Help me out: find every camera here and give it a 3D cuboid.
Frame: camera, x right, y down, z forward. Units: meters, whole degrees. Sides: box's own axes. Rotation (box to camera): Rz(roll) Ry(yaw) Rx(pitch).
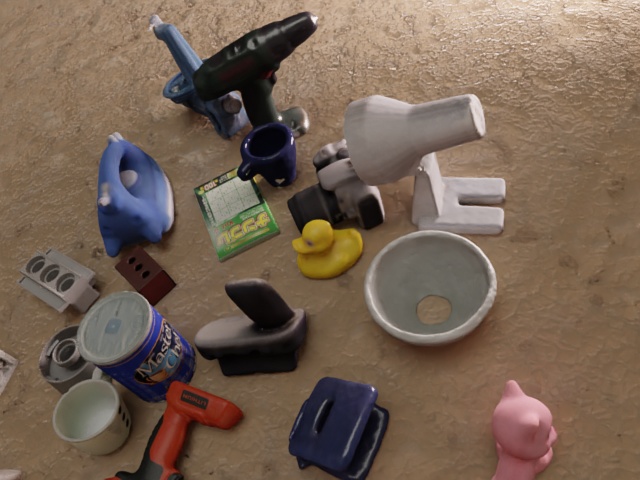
[{"bbox_3d":[0.014,-0.078,0.887,0.137,0.101,0.143,-24,52,0],"label":"camera"}]

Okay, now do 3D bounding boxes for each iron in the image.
[{"bbox_3d":[-0.337,-0.104,0.989,0.118,0.142,0.258,-18,52,4],"label":"iron"}]

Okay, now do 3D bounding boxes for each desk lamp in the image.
[{"bbox_3d":[0.151,-0.111,0.796,0.202,0.214,0.118,1,56,18],"label":"desk lamp"}]

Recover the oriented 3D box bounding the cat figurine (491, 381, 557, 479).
[{"bbox_3d":[0.207,0.221,0.599,0.067,0.118,0.128,11,59,24],"label":"cat figurine"}]

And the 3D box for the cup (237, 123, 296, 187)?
[{"bbox_3d":[-0.084,-0.123,0.954,0.091,0.095,0.118,27,67,32],"label":"cup"}]

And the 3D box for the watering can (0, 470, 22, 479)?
[{"bbox_3d":[-0.380,0.352,0.638,0.101,0.194,0.172,-20,52,3],"label":"watering can"}]

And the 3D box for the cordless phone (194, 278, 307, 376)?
[{"bbox_3d":[-0.104,0.099,0.741,0.147,0.185,0.094,-11,53,10],"label":"cordless phone"}]

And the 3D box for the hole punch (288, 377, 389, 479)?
[{"bbox_3d":[0.016,0.220,0.676,0.100,0.091,0.109,14,60,25],"label":"hole punch"}]

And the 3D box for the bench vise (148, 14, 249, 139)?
[{"bbox_3d":[-0.216,-0.306,1.048,0.206,0.220,0.121,16,62,27],"label":"bench vise"}]

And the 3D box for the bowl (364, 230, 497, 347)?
[{"bbox_3d":[0.145,0.074,0.752,0.167,0.075,0.167,-8,53,12],"label":"bowl"}]

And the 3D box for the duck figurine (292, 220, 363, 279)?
[{"bbox_3d":[0.008,0.003,0.839,0.104,0.086,0.077,-22,52,1],"label":"duck figurine"}]

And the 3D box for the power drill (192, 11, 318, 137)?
[{"bbox_3d":[-0.090,-0.269,0.989,0.229,0.209,0.075,-19,52,3],"label":"power drill"}]
